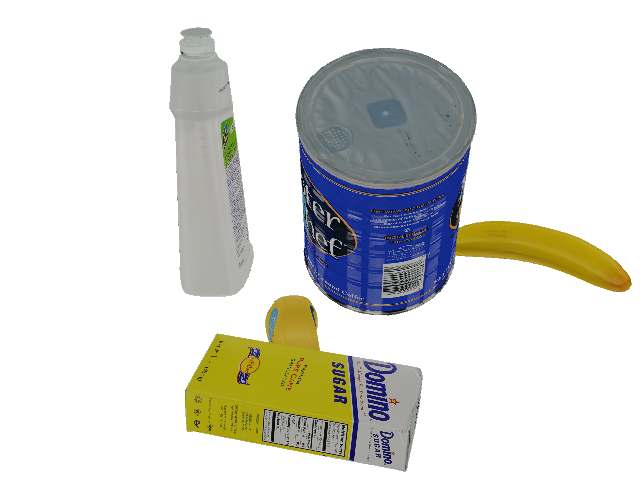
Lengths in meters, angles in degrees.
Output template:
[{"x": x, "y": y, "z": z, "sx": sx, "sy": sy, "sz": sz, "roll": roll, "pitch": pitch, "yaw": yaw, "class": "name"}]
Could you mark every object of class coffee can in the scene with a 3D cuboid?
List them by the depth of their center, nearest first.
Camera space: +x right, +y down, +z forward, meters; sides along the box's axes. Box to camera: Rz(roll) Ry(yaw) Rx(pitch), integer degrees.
[{"x": 0.038, "y": -0.033, "z": 0.660, "sx": 0.103, "sy": 0.103, "sz": 0.140, "roll": 0, "pitch": -35, "yaw": 2, "class": "coffee can"}]

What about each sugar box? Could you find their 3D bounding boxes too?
[{"x": -0.011, "y": 0.125, "z": 0.846, "sx": 0.176, "sy": 0.048, "sz": 0.093, "roll": 6, "pitch": 26, "yaw": 9, "class": "sugar box"}]

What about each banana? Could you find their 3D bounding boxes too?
[{"x": 0.204, "y": 0.013, "z": 1.037, "sx": 0.198, "sy": 0.037, "sz": 0.069, "roll": 8, "pitch": 47, "yaw": 22, "class": "banana"}]

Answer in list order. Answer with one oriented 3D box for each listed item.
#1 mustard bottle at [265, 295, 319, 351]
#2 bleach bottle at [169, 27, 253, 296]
[{"x": -0.028, "y": 0.113, "z": 1.125, "sx": 0.058, "sy": 0.096, "sz": 0.191, "roll": -3, "pitch": 26, "yaw": -4, "class": "mustard bottle"}, {"x": -0.106, "y": -0.077, "z": 1.005, "sx": 0.068, "sy": 0.251, "sz": 0.102, "roll": 1, "pitch": 28, "yaw": 4, "class": "bleach bottle"}]
